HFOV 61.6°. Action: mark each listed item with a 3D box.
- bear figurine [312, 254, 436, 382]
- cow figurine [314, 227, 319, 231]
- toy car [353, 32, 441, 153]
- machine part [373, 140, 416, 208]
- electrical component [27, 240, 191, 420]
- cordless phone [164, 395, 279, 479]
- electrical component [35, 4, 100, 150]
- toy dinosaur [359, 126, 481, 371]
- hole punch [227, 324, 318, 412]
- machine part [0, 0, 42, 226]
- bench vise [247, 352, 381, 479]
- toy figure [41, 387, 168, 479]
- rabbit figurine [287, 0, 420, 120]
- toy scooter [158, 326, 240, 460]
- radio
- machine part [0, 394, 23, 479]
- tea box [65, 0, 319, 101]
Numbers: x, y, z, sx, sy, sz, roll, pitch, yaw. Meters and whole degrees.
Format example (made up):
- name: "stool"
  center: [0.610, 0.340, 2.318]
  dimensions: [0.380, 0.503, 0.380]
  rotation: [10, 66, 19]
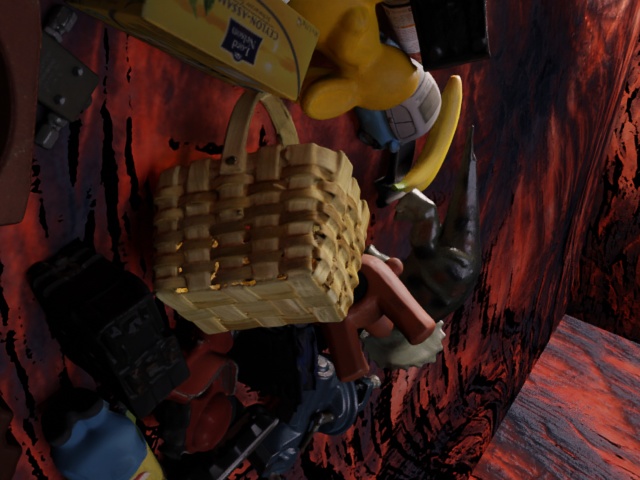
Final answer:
- name: "bear figurine"
  center: [0.057, 0.087, 0.634]
  dimensions: [0.120, 0.132, 0.195]
  rotation: [-30, 160, 2]
- name: "cow figurine"
  center: [-0.003, -0.002, 0.683]
  dimensions: [0.098, 0.068, 0.167]
  rotation: [-28, 132, -52]
- name: "toy car"
  center: [0.102, -0.182, 0.686]
  dimensions: [0.109, 0.103, 0.161]
  rotation: [-58, 149, -16]
- name: "machine part"
  center: [0.119, -0.117, 0.811]
  dimensions: [0.084, 0.039, 0.138]
  rotation: [-17, 125, -45]
- name: "electrical component"
  center: [-0.170, 0.081, 0.444]
  dimensions: [0.058, 0.115, 0.134]
  rotation: [-38, 136, -34]
- name: "cordless phone"
  center: [-0.081, 0.274, 0.631]
  dimensions: [0.146, 0.184, 0.088]
  rotation: [-37, 133, -37]
- name: "electrical component"
  center: [-0.189, -0.115, 0.380]
  dimensions: [0.094, 0.021, 0.063]
  rotation: [-63, 148, -8]
- name: "toy dinosaur"
  center: [0.151, 0.050, 0.767]
  dimensions: [0.131, 0.192, 0.404]
  rotation: [-45, 173, -48]
- name: "hole punch"
  center: [-0.048, 0.125, 0.657]
  dimensions: [0.092, 0.116, 0.142]
  rotation: [-40, 140, -47]
- name: "machine part"
  center: [-0.253, -0.075, 0.255]
  dimensions: [0.201, 0.087, 0.200]
  rotation: [-11, 119, -54]
- name: "bench vise"
  center: [0.002, 0.257, 0.802]
  dimensions: [0.240, 0.129, 0.223]
  rotation: [-4, 112, -47]
- name: "toy figure"
  center: [-0.199, 0.211, 0.518]
  dimensions: [0.082, 0.089, 0.179]
  rotation: [-22, 124, -8]
- name: "rabbit figurine"
  center: [0.033, -0.191, 0.538]
  dimensions: [0.162, 0.122, 0.173]
  rotation: [-46, 129, 3]
- name: "toy scooter"
  center: [-0.134, 0.158, 0.561]
  dimensions: [0.135, 0.075, 0.183]
  rotation: [-37, 141, -70]
- name: "radio"
  center: [0.113, -0.288, 0.516]
  dimensions: [0.131, 0.073, 0.229]
  rotation: [-86, 159, -47]
- name: "machine part"
  center: [-0.301, 0.167, 0.365]
  dimensions: [0.179, 0.056, 0.179]
  rotation: [-34, 137, -40]
- name: "tea box"
  center: [-0.090, -0.173, 0.418]
  dimensions: [0.169, 0.098, 0.068]
  rotation: [12, 100, -59]
